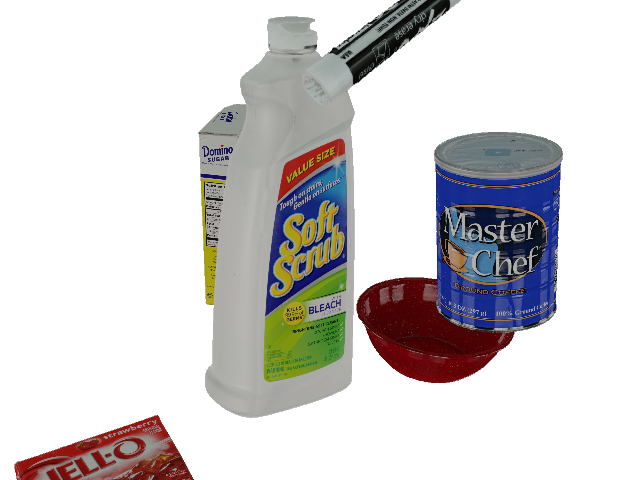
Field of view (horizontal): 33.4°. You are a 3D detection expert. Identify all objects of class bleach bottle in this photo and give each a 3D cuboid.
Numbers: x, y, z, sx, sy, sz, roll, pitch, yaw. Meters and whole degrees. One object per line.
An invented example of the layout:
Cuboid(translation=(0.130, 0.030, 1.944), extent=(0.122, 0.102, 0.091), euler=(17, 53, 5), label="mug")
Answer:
Cuboid(translation=(-0.026, -0.017, 0.695), extent=(0.102, 0.251, 0.068), euler=(-12, 22, -33), label="bleach bottle")

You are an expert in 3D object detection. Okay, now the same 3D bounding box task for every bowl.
Cuboid(translation=(0.114, 0.098, 1.094), extent=(0.162, 0.055, 0.162), euler=(5, 26, -3), label="bowl")

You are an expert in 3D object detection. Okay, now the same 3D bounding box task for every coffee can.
Cuboid(translation=(0.147, -0.009, 0.889), extent=(0.103, 0.140, 0.103), euler=(-3, 23, 1), label="coffee can")

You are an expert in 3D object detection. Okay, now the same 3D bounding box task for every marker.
Cuboid(translation=(0.040, -0.102, 0.489), extent=(0.121, 0.020, 0.020), euler=(-40, 17, -21), label="marker")

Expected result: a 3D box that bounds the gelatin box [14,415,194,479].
Cuboid(translation=(-0.121, 0.140, 0.601), extent=(0.089, 0.030, 0.073), euler=(-16, 28, -20), label="gelatin box")

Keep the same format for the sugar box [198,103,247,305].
Cuboid(translation=(-0.081, -0.034, 1.021), extent=(0.048, 0.176, 0.093), euler=(4, 24, 13), label="sugar box")
